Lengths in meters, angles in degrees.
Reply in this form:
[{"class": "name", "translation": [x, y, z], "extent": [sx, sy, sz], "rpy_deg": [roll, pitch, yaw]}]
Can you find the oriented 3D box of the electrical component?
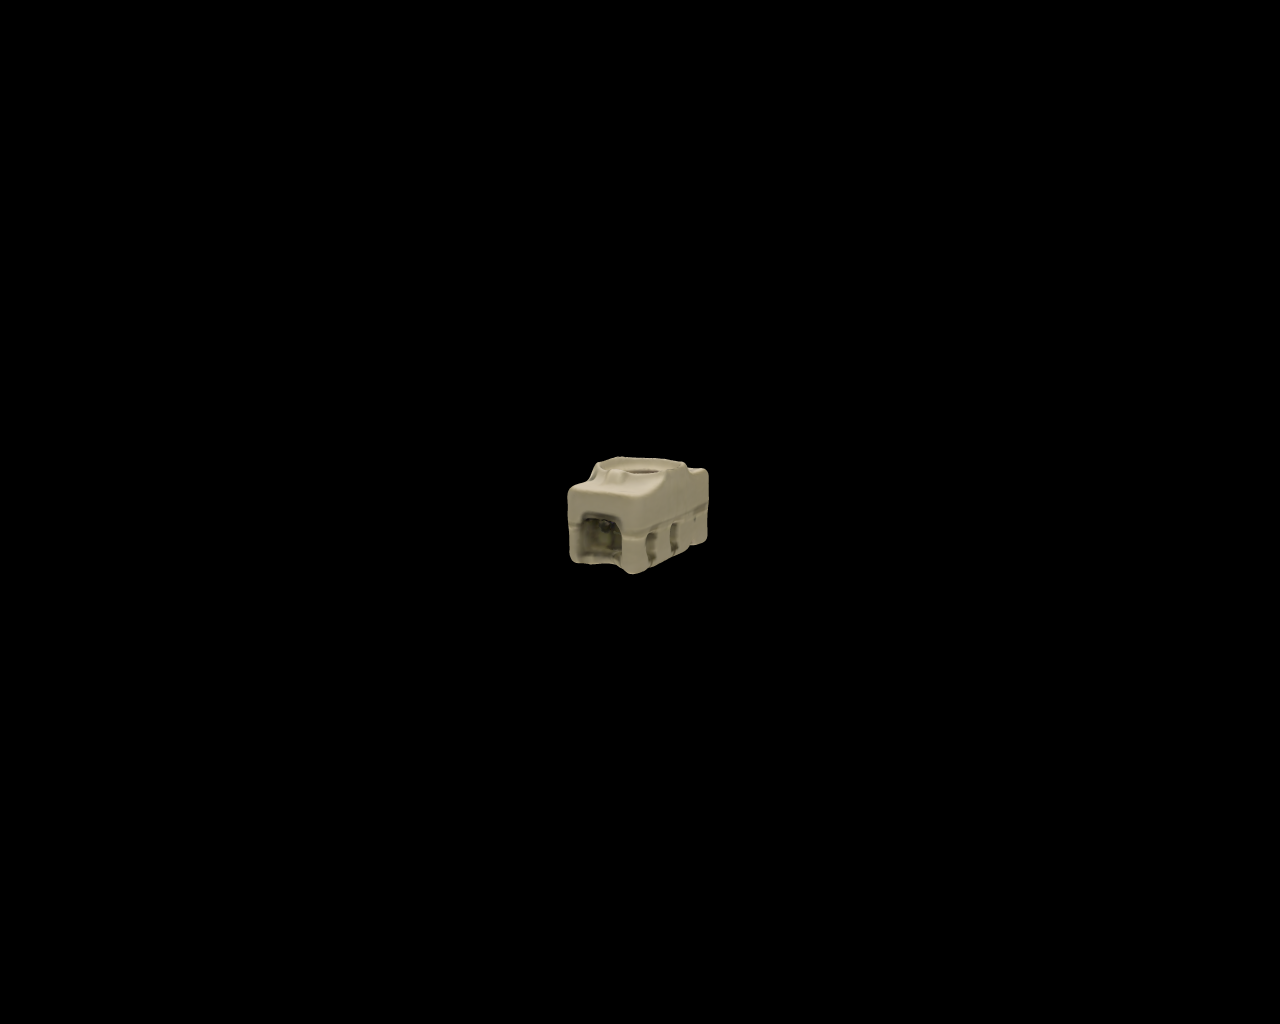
[{"class": "electrical component", "translation": [0.001, -0.003, 0.650], "extent": [0.050, 0.055, 0.090], "rpy_deg": [8, 16, 31]}]
